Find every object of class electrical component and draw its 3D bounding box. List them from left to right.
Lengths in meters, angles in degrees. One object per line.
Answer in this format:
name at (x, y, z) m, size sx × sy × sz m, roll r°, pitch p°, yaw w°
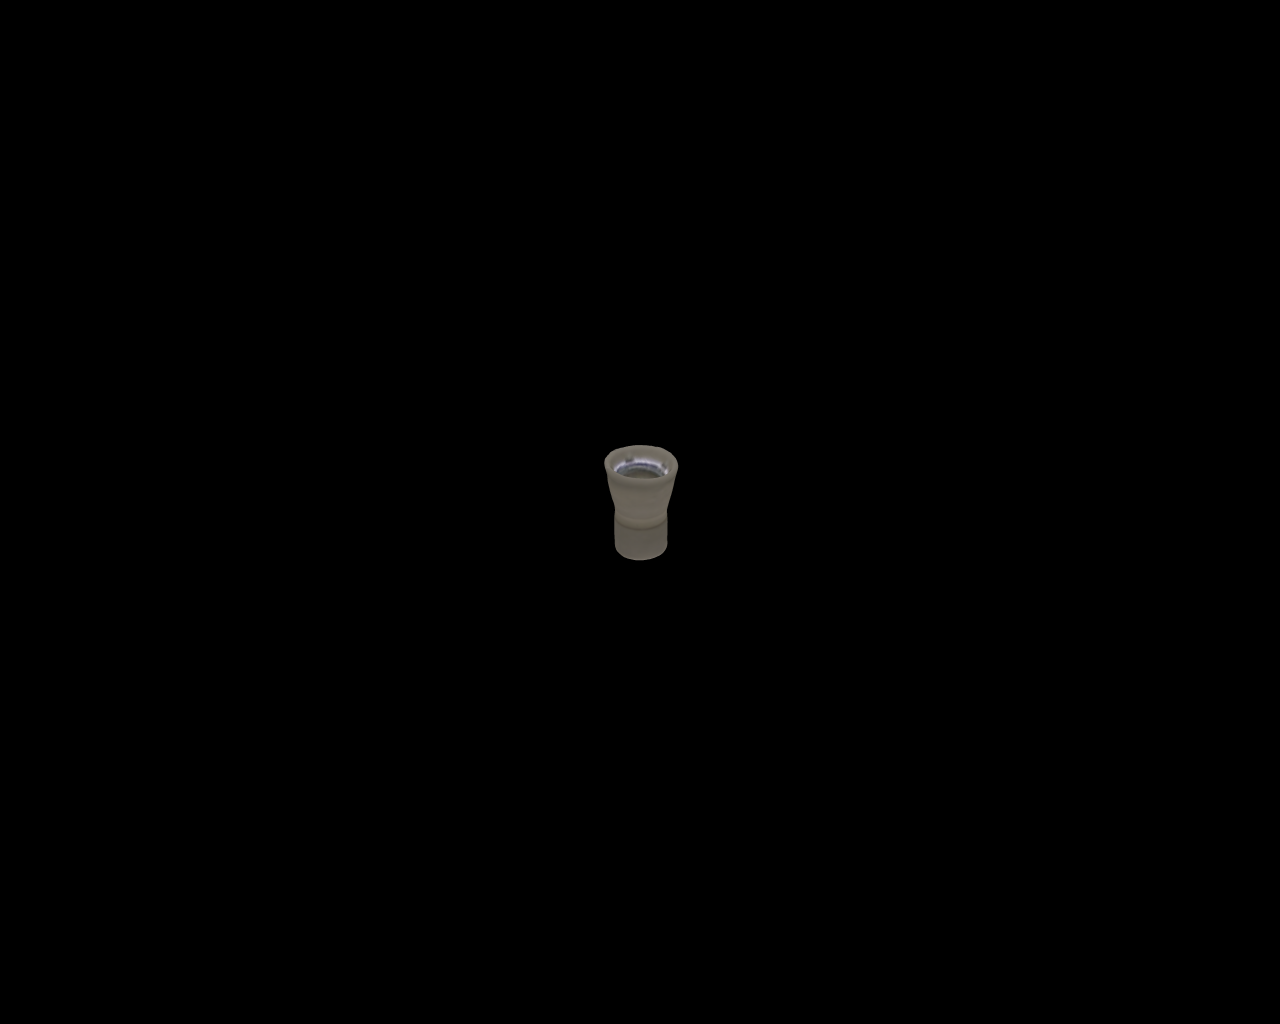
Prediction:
electrical component at (0.001, -0.003, 0.650) m, size 0.044 × 0.065 × 0.044 m, roll 0°, pitch 31°, yaw 0°
